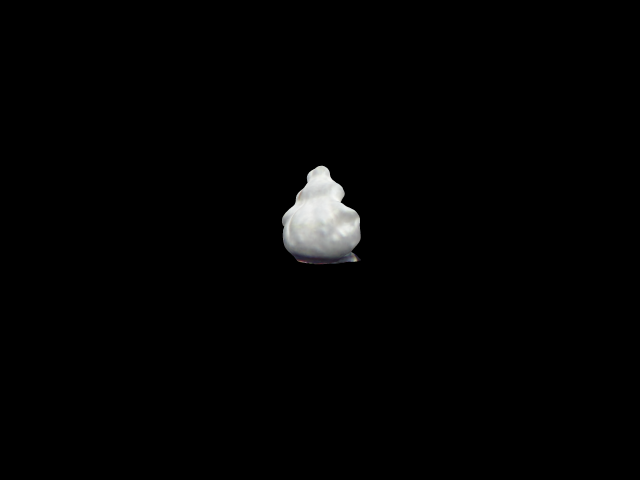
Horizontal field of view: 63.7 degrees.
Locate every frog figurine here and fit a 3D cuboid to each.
[{"bbox_3d":[0.003,-0.043,0.850,0.137,0.159,0.123,5,7,39],"label":"frog figurine"}]
